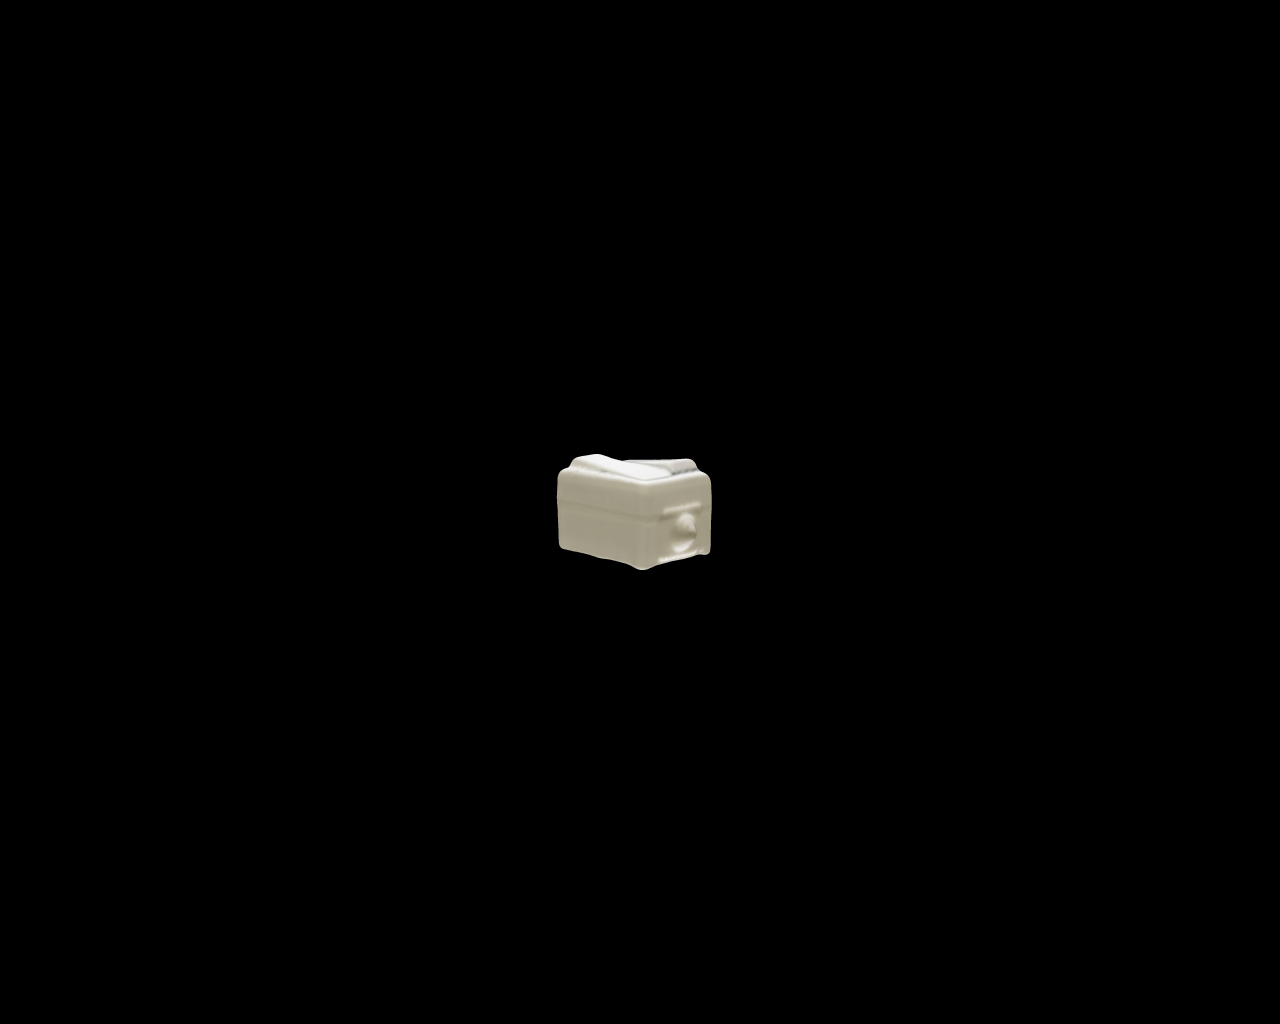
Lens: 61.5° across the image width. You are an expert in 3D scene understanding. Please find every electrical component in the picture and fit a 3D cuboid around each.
[{"bbox_3d":[0.001,-0.003,0.650,0.062,0.061,0.096,-10,15,-42],"label":"electrical component"}]
